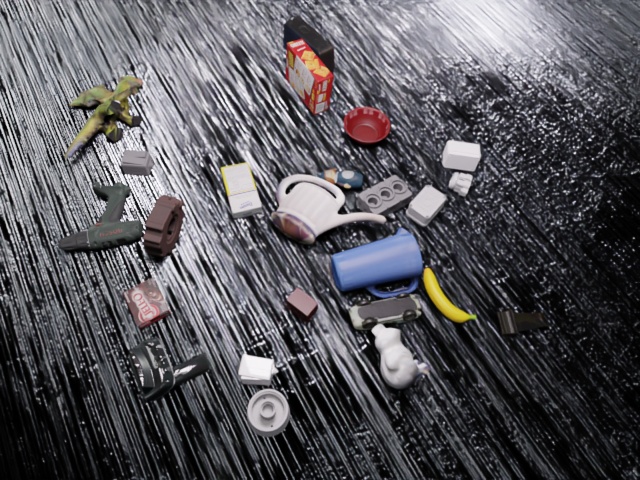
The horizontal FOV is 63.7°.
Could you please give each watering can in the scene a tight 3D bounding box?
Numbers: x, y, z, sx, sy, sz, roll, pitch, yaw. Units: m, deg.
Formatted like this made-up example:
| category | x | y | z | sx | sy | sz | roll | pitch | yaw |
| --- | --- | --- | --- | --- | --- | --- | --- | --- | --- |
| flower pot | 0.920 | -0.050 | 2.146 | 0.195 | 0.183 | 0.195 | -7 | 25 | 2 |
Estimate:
| category | x | y | z | sx | sy | sz | roll | pitch | yaw |
| --- | --- | --- | --- | --- | --- | --- | --- | --- | --- |
| watering can | 0.005 | -0.078 | 1.550 | 0.350 | 0.101 | 0.228 | 28 | 62 | 19 |

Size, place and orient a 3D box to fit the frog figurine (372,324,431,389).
| category | x | y | z | sx | sy | sz | roll | pitch | yaw |
| --- | --- | --- | --- | --- | --- | --- | --- | --- | --- |
| frog figurine | 0.184 | 0.297 | 1.317 | 0.159 | 0.138 | 0.122 | 41 | 93 | -2 |

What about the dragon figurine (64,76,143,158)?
| category | x | y | z | sx | sy | sz | roll | pitch | yaw |
| --- | --- | --- | --- | --- | --- | --- | --- | --- | --- |
| dragon figurine | -0.751 | -0.439 | 1.746 | 0.245 | 0.119 | 0.417 | 26 | 57 | 31 |
